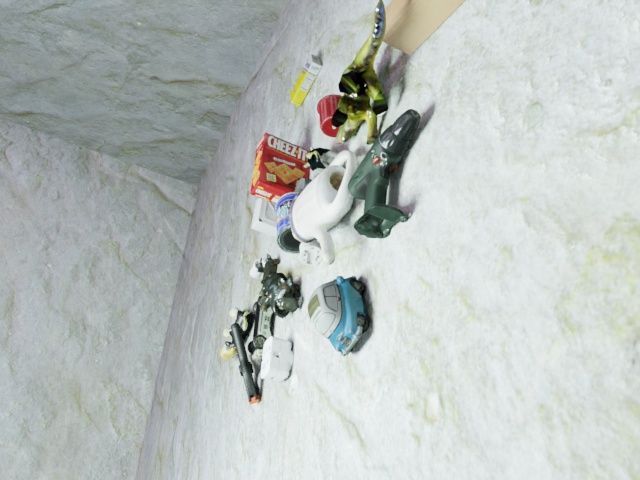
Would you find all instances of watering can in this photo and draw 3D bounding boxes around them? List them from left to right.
[{"bbox_3d":[0.004,-0.060,1.197,0.103,0.356,0.220,28,-38,-18],"label":"watering can"}]

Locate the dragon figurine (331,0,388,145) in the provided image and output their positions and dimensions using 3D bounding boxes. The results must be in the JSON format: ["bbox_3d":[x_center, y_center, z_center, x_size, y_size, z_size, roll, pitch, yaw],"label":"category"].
[{"bbox_3d":[0.094,-0.382,1.203,0.122,0.400,0.249,9,40,-7],"label":"dragon figurine"}]
